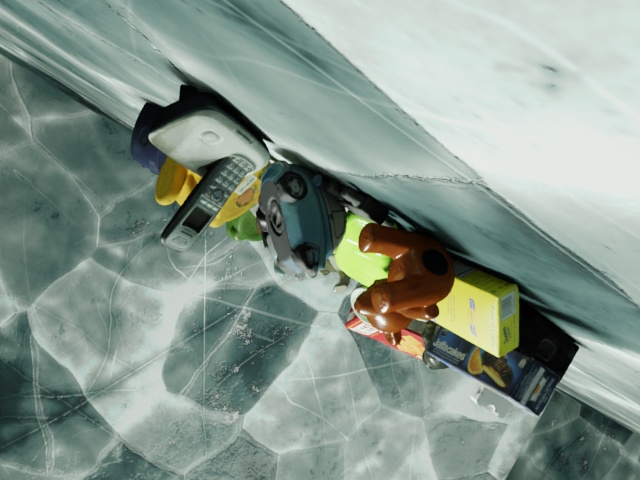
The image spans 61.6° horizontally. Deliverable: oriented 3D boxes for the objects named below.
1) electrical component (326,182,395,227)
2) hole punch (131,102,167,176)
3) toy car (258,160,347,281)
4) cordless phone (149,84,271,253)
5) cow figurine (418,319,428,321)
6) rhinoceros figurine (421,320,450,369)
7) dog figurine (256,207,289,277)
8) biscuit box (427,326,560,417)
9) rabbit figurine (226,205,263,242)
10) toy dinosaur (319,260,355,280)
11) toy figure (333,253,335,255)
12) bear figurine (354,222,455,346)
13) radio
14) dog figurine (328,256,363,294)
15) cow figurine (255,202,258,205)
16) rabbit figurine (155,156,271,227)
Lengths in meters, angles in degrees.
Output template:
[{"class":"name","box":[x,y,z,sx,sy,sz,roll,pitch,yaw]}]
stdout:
[{"class":"electrical component","box":[0.053,-0.044,0.688,0.094,0.021,0.063,32,177,-34]},{"class":"hole punch","box":[-0.300,-0.186,1.003,0.142,0.116,0.092,28,168,36]},{"class":"toy car","box":[-0.014,-0.031,0.723,0.109,0.103,0.161,-26,81,66]},{"class":"cordless phone","box":[-0.160,-0.079,0.657,0.089,0.184,0.146,34,180,32]},{"class":"cow figurine","box":[0.198,0.086,0.914,0.167,0.098,0.068,7,-171,-45]},{"class":"rhinoceros figurine","box":[0.275,0.184,0.965,0.190,0.112,0.073,-8,-171,-19]},{"class":"dog figurine","box":[-0.049,-0.042,0.897,0.219,0.108,0.191,89,161,-63]},{"class":"biscuit box","box":[0.236,0.174,0.764,0.059,0.063,0.203,34,173,-19]},{"class":"rabbit figurine","box":[-0.143,-0.068,1.105,0.121,0.159,0.170,43,-170,-37]},{"class":"toy dinosaur","box":[0.048,0.036,1.387,0.472,0.105,0.198,21,168,6]},{"class":"toy figure","box":[0.080,0.024,1.013,0.089,0.082,0.180,25,176,44]},{"class":"bear figurine","box":[0.090,0.068,0.726,0.132,0.120,0.196,1,153,-24]},{"class":"radio","box":[0.292,0.137,0.842,0.229,0.073,0.131,32,177,-31]},{"class":"dog figurine","box":[0.079,0.031,1.226,0.172,0.121,0.191,19,-154,-29]},{"class":"cow figurine","box":[-0.169,-0.124,0.948,0.127,0.085,0.195,32,175,-23]},{"class":"rabbit figurine","box":[-0.171,-0.111,0.809,0.173,0.162,0.122,48,-167,11]}]
